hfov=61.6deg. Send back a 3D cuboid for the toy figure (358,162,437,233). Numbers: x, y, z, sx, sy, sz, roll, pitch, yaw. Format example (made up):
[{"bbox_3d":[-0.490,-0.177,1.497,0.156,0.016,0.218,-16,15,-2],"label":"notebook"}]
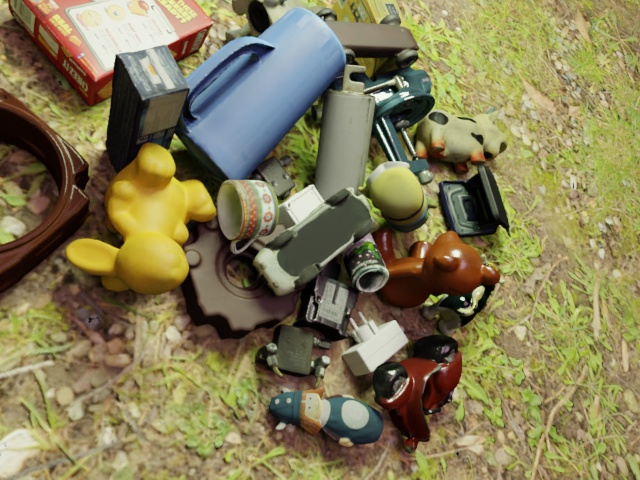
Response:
[{"bbox_3d":[0.128,-0.058,0.818,0.082,0.180,0.089,-46,63,0],"label":"toy figure"}]

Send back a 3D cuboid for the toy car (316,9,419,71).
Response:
[{"bbox_3d":[0.074,-0.312,0.851,0.202,0.053,0.089,-14,71,-36],"label":"toy car"}]

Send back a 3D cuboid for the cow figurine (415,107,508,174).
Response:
[{"bbox_3d":[0.267,-0.194,1.002,0.195,0.085,0.127,8,73,-25],"label":"cow figurine"}]

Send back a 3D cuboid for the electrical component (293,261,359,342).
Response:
[{"bbox_3d":[0.014,0.080,0.776,0.075,0.048,0.119,28,62,-17],"label":"electrical component"}]

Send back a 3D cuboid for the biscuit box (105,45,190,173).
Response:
[{"bbox_3d":[-0.214,-0.143,0.647,0.059,0.202,0.063,-26,83,-32],"label":"biscuit box"}]

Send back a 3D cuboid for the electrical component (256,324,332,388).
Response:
[{"bbox_3d":[-0.032,0.154,0.721,0.102,0.045,0.078,24,62,-18],"label":"electrical component"}]

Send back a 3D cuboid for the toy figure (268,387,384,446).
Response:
[{"bbox_3d":[0.009,0.229,0.709,0.154,0.057,0.064,20,21,-19],"label":"toy figure"}]

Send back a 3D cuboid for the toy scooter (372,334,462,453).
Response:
[{"bbox_3d":[0.146,0.221,0.772,0.184,0.075,0.135,-16,99,-43],"label":"toy scooter"}]

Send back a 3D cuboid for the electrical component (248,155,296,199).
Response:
[{"bbox_3d":[-0.068,-0.091,0.813,0.094,0.021,0.063,-39,92,-34],"label":"electrical component"}]

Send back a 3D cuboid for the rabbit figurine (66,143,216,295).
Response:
[{"bbox_3d":[-0.206,-0.005,0.619,0.162,0.121,0.173,-27,50,3],"label":"rabbit figurine"}]

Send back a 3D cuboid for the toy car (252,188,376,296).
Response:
[{"bbox_3d":[-0.001,-0.002,0.728,0.202,0.056,0.073,-38,92,-33],"label":"toy car"}]

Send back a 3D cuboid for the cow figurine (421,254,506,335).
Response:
[{"bbox_3d":[0.247,0.075,0.872,0.068,0.098,0.167,47,57,2],"label":"cow figurine"}]

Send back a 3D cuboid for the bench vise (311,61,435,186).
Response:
[{"bbox_3d":[0.109,-0.193,0.895,0.224,0.129,0.240,-16,75,-27],"label":"bench vise"}]

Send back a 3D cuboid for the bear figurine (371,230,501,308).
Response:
[{"bbox_3d":[0.160,0.029,0.785,0.120,0.196,0.132,13,64,-20],"label":"bear figurine"}]

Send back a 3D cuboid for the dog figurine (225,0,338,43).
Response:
[{"bbox_3d":[-0.035,-0.354,0.853,0.190,0.172,0.121,-35,100,-27],"label":"dog figurine"}]

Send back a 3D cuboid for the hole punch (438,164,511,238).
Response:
[{"bbox_3d":[0.279,-0.063,0.963,0.115,0.092,0.142,12,59,-57],"label":"hole punch"}]

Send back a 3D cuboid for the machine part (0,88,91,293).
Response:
[{"bbox_3d":[-0.379,-0.058,0.595,0.201,0.087,0.201,42,57,-6],"label":"machine part"}]

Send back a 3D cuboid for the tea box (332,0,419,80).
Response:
[{"bbox_3d":[0.097,-0.380,0.973,0.068,0.098,0.169,-17,81,-31],"label":"tea box"}]

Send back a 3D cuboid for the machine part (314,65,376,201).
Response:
[{"bbox_3d":[0.034,-0.134,0.803,0.079,0.079,0.243,-4,111,-30],"label":"machine part"}]

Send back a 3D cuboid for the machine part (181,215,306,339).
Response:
[{"bbox_3d":[-0.104,0.043,0.721,0.179,0.056,0.179,11,66,-25],"label":"machine part"}]
